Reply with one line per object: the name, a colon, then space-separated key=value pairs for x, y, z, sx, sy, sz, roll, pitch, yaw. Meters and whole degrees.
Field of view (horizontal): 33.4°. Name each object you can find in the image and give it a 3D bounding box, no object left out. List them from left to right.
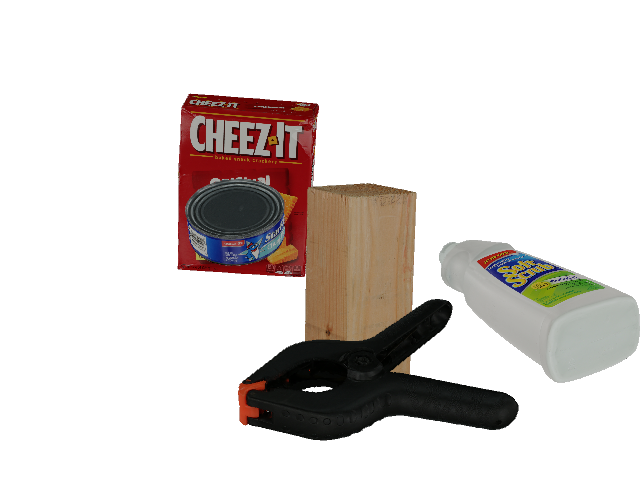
tuna can: x=-0.073 y=-0.016 z=0.928 sx=0.086 sy=0.034 sz=0.086 roll=-1 pitch=38 yaw=0
cracker box: x=-0.091 y=-0.065 z=1.323 sx=0.164 sy=0.214 sz=0.072 roll=5 pitch=22 yaw=1
wood block: x=0.042 y=0.045 z=1.182 sx=0.090 sy=0.206 sz=0.091 roll=-5 pitch=13 yaw=-33
clamp: x=0.030 y=0.083 z=0.691 sx=0.171 sy=0.039 sz=0.120 roll=-2 pitch=27 yaw=-8
bleach bottle: x=0.182 y=0.050 z=1.011 sx=0.102 sy=0.068 sz=0.251 roll=-15 pitch=21 yaw=-21
